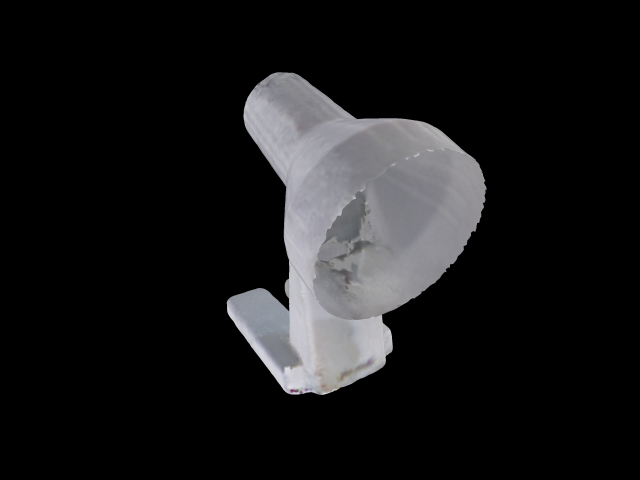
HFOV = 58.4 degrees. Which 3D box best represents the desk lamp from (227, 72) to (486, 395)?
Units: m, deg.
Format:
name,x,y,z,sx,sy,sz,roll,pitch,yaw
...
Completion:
name,x,y,z,sx,sy,sz,roll,pitch,yaw
desk lamp,0.004,0.001,0.400,0.118,0.214,0.202,-16,30,-28
